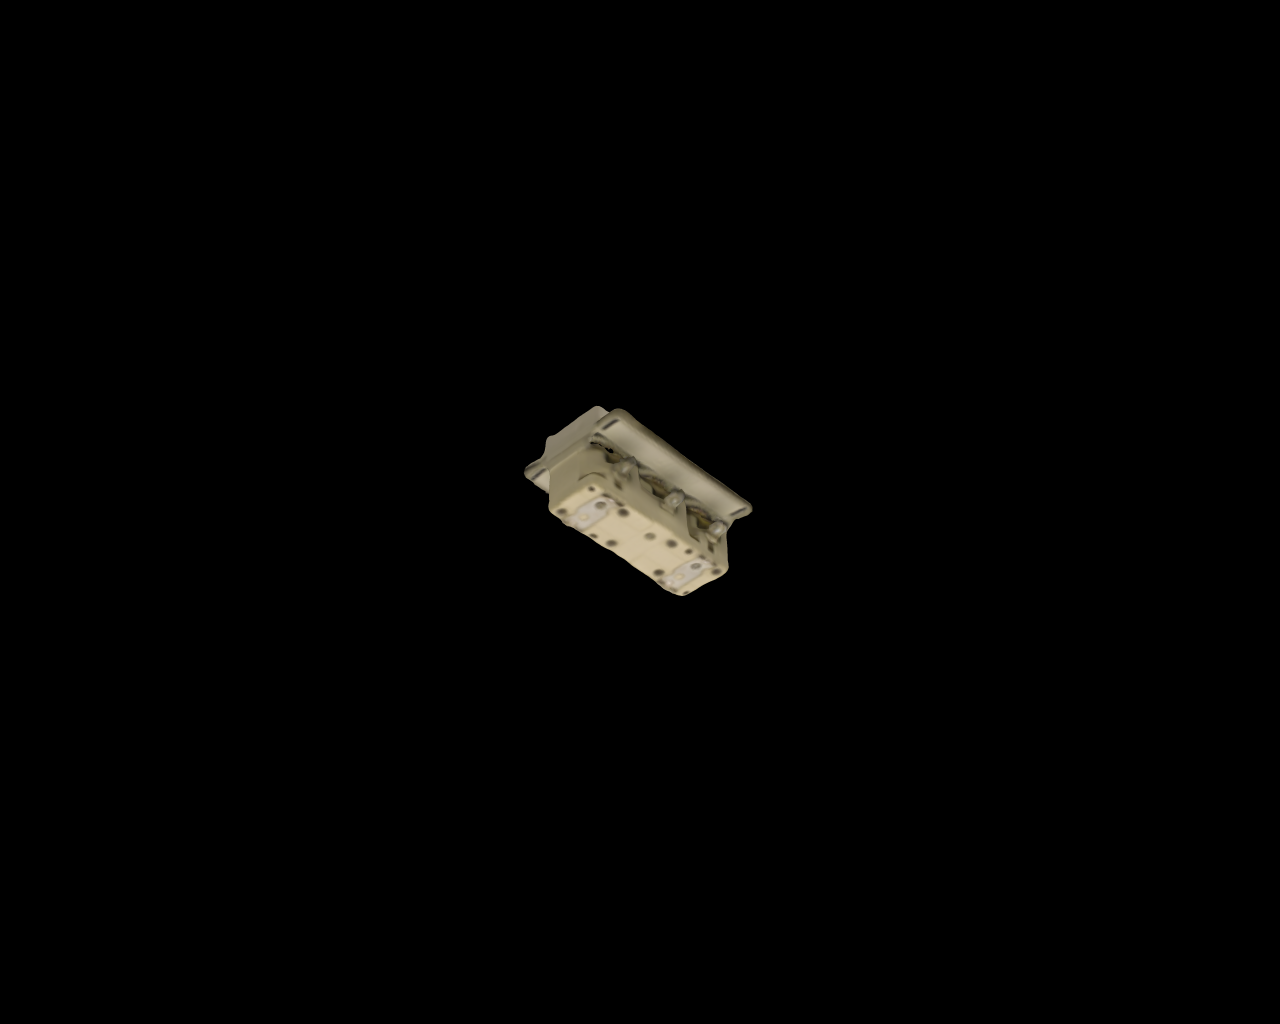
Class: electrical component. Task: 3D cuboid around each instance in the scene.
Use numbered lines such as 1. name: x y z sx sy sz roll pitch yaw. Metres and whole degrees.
1. electrical component: 0.001 -0.003 0.650 0.078 0.063 0.121 -30 -49 31
